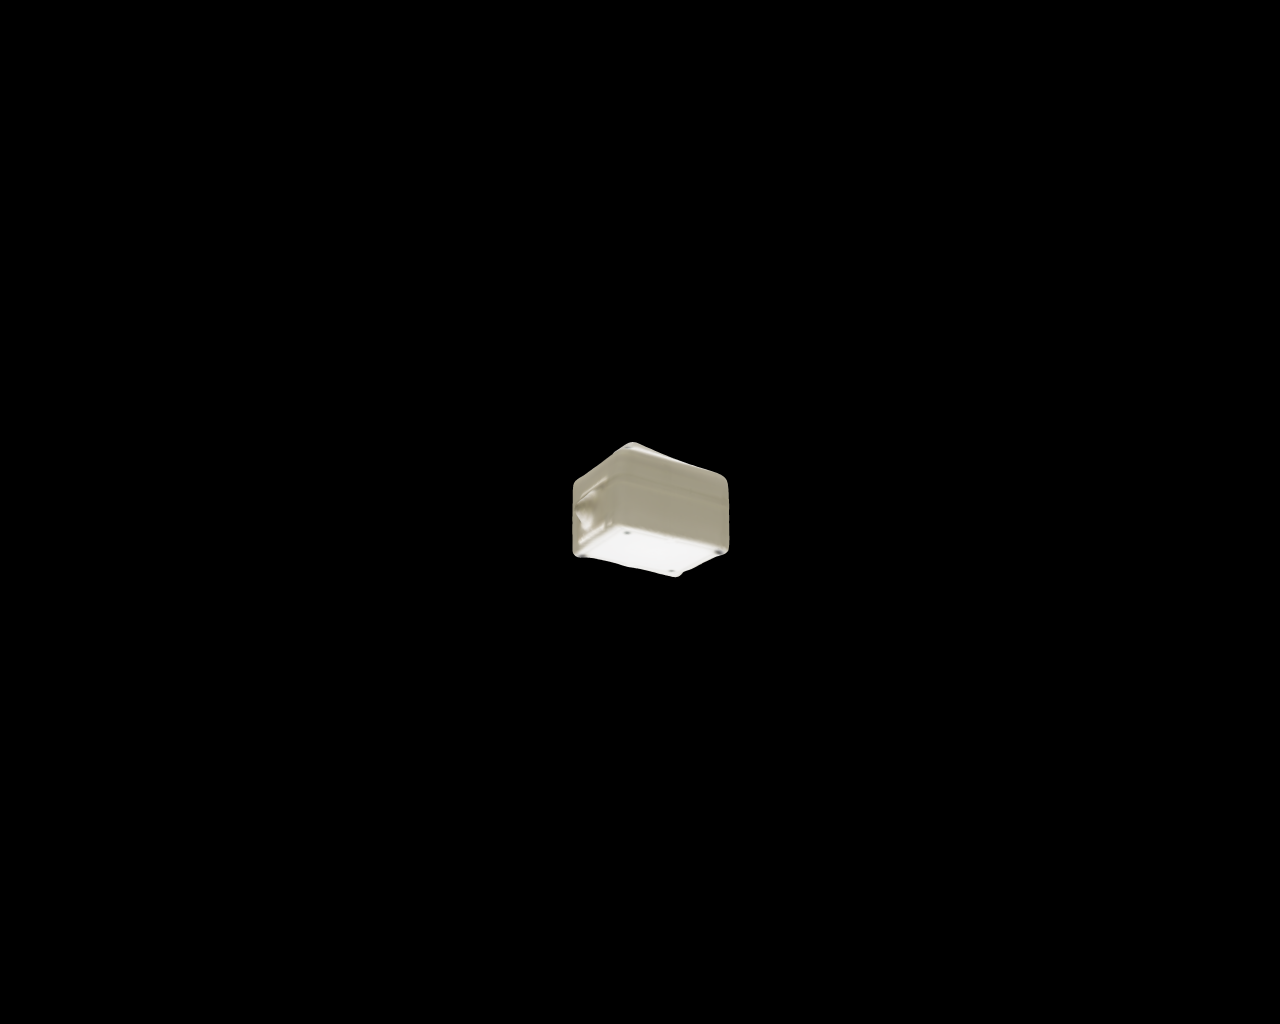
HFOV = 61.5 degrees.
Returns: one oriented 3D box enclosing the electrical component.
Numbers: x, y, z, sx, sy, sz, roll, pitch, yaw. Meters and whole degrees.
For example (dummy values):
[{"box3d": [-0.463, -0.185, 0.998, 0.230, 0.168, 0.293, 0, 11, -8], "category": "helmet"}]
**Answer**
[{"box3d": [0.001, -0.003, 0.650, 0.096, 0.061, 0.061, 14, -27, -29], "category": "electrical component"}]
